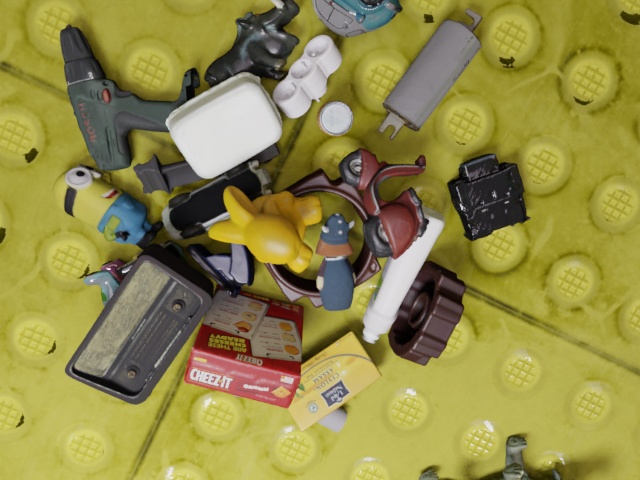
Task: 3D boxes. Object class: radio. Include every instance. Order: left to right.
[{"bbox_3d":[-0.271,0.133,0.828,0.131,0.073,0.229,34,100,-15],"label":"radio"}]

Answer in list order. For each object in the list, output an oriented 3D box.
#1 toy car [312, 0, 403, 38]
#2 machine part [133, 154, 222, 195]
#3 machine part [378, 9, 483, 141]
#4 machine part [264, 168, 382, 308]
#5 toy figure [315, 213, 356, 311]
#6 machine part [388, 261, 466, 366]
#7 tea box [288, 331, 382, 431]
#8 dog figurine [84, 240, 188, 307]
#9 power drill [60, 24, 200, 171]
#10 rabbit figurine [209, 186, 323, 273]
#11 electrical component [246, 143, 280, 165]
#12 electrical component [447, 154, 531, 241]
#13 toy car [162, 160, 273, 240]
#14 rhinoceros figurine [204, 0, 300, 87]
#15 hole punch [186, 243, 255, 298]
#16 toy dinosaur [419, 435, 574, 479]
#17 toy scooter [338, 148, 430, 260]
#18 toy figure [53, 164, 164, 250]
[{"bbox_3d":[0.043,-0.376,0.843,0.162,0.109,0.103,34,115,0],"label":"toy car"},{"bbox_3d":[-0.233,-0.114,0.894,0.139,0.084,0.039,-14,57,-10],"label":"machine part"},{"bbox_3d":[0.182,-0.267,0.880,0.079,0.079,0.243,37,96,-9],"label":"machine part"},{"bbox_3d":[-0.002,-0.003,0.915,0.201,0.087,0.201,-31,101,4],"label":"machine part"},{"bbox_3d":[0.023,0.034,0.850,0.058,0.064,0.154,1,97,35],"label":"toy figure"},{"bbox_3d":[0.179,0.123,0.906,0.056,0.179,0.179,25,98,-9],"label":"machine part"},{"bbox_3d":[0.015,0.247,0.948,0.170,0.068,0.098,-35,76,-3],"label":"tea box"},{"bbox_3d":[-0.292,0.129,0.917,0.192,0.108,0.219,-19,105,-2],"label":"dog figurine"},{"bbox_3d":[-0.298,-0.231,0.862,0.207,0.086,0.231,-6,102,-6],"label":"power drill"},{"bbox_3d":[-0.071,-0.020,0.779,0.162,0.173,0.121,23,102,-11],"label":"rabbit figurine"},{"bbox_3d":[-0.108,-0.164,0.900,0.102,0.045,0.078,-20,100,1],"label":"electrical component"},{"bbox_3d":[0.289,-0.078,0.930,0.115,0.058,0.134,-22,101,-1],"label":"electrical component"},{"bbox_3d":[-0.172,-0.064,0.896,0.202,0.056,0.073,-25,86,11],"label":"toy car"},{"bbox_3d":[-0.102,-0.304,0.866,0.190,0.073,0.112,-43,89,7],"label":"rhinoceros figurine"},{"bbox_3d":[-0.146,0.028,0.894,0.092,0.142,0.116,-40,93,-4],"label":"hole punch"},{"bbox_3d":[0.320,0.507,1.014,0.405,0.131,0.192,-21,100,7],"label":"toy dinosaur"},{"bbox_3d":[0.119,-0.067,0.842,0.135,0.075,0.184,-20,86,-8],"label":"toy scooter"},{"bbox_3d":[-0.355,-0.050,0.892,0.180,0.082,0.089,39,95,-11],"label":"toy figure"}]
